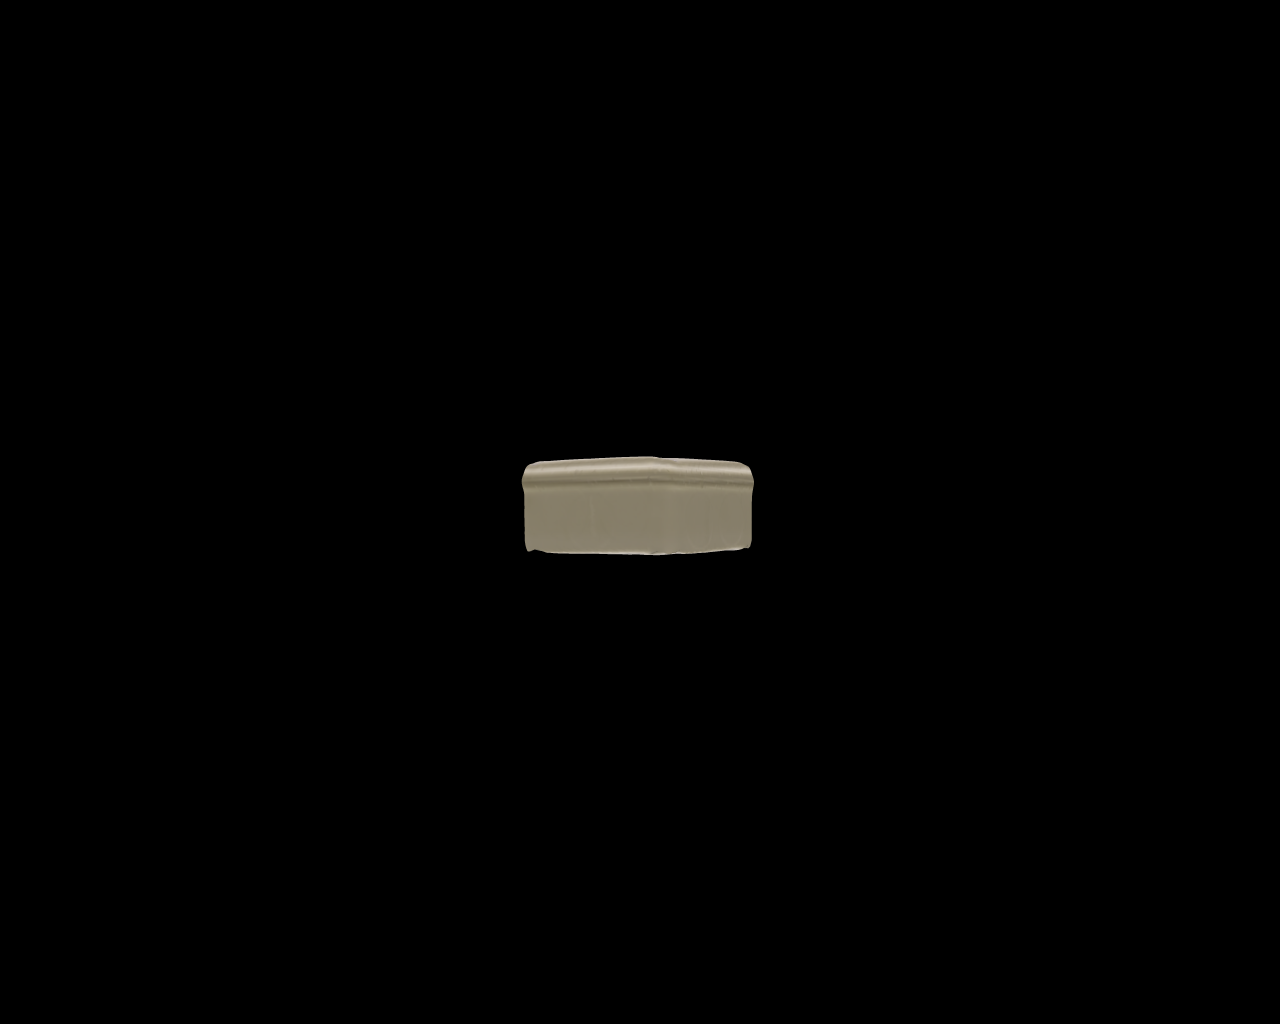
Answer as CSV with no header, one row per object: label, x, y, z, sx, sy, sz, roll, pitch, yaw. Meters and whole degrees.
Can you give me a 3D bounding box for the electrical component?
electrical component,0.001,-0.003,0.650,0.109,0.056,0.109,0,0,32
